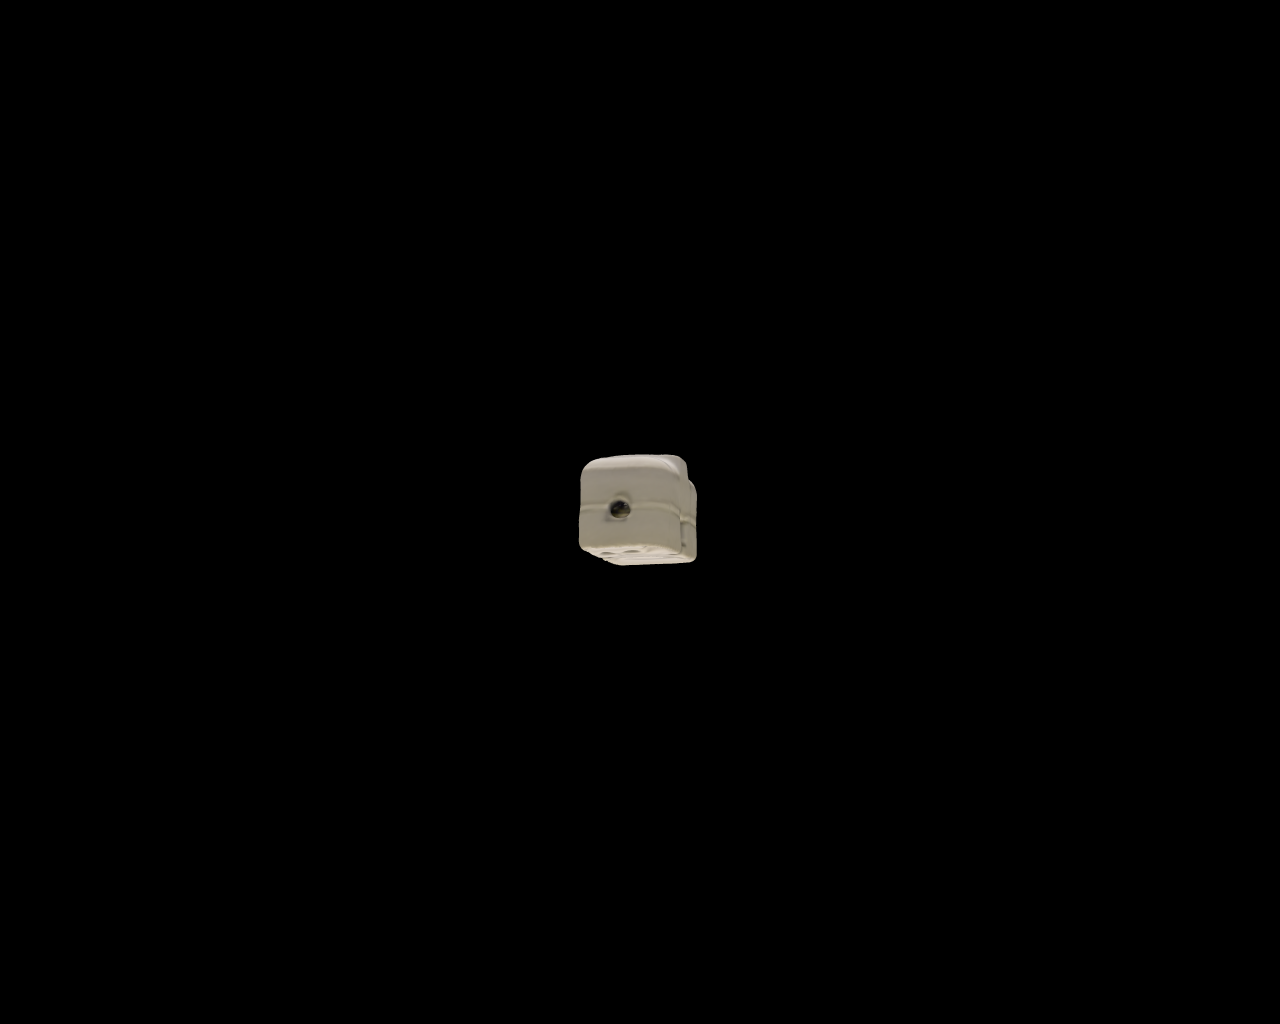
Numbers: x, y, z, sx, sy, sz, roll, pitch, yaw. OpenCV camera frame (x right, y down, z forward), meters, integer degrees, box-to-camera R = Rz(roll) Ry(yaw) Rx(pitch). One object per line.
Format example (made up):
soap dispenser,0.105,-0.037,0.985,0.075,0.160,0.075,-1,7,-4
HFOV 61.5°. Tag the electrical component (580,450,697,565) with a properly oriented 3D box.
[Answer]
electrical component,0.001,-0.003,0.650,0.054,0.059,0.095,-3,-10,15
